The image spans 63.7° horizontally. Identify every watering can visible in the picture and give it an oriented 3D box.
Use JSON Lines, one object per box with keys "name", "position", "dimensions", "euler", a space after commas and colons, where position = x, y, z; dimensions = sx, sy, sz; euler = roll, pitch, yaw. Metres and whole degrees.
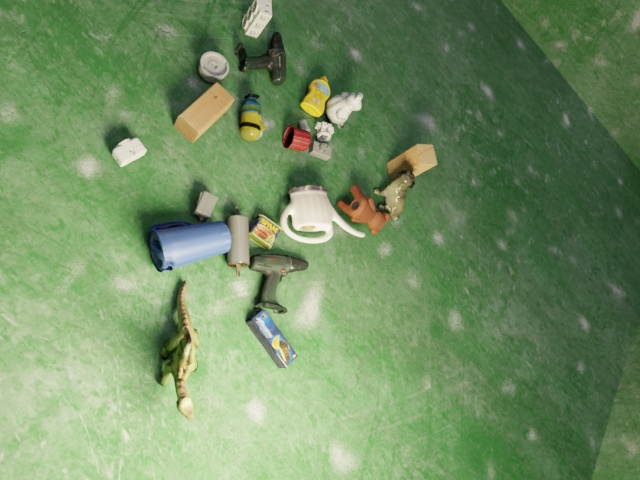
{"name": "watering can", "position": [0.006, -0.097, 1.933], "dimensions": [0.348, 0.102, 0.227], "euler": [-1, 73, -28]}

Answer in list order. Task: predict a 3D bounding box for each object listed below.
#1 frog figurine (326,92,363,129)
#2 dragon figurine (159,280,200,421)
{"name": "frog figurine", "position": [0.100, -0.548, 2.107], "dimensions": [0.122, 0.157, 0.140], "euler": [29, 63, -18]}
{"name": "dragon figurine", "position": [-0.391, 0.306, 1.499], "dimensions": [0.122, 0.240, 0.415], "euler": [3, 75, -24]}
